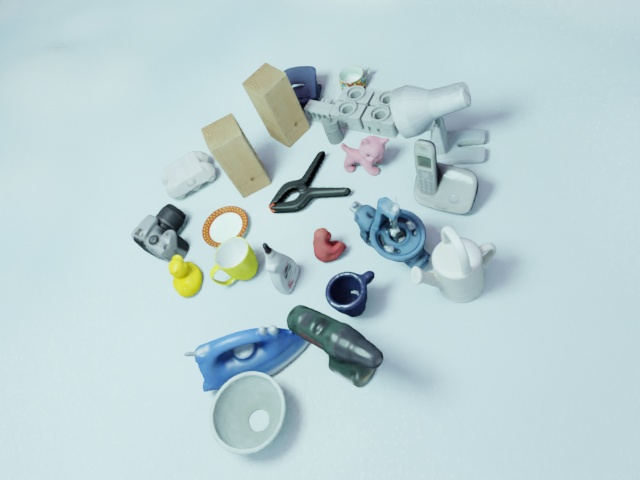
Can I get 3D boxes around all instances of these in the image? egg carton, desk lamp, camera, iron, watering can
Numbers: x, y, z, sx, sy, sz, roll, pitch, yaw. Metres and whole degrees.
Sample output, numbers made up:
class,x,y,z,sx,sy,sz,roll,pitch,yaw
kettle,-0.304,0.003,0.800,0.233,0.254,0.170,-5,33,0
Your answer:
class,x,y,z,sx,sy,sz,roll,pitch,yaw
egg carton,-0.367,-0.180,1.597,0.150,0.070,0.107,-32,55,-2
desk lamp,0.281,-0.281,1.350,0.202,0.214,0.118,-2,59,18
camera,-0.407,-0.026,1.497,0.142,0.101,0.137,22,69,29
iron,-0.155,0.229,1.228,0.258,0.142,0.118,-22,55,5
watering can,0.272,0.048,1.161,0.173,0.194,0.100,-43,56,-9

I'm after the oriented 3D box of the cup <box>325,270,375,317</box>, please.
class,x,y,z,sx,sy,sz,roll,pitch,yaw
cup,0.076,0.119,1.245,0.118,0.095,0.091,-37,55,-5

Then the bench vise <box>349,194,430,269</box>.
class,x,y,z,sx,sy,sz,roll,pitch,yaw
bench vise,0.133,-0.030,1.242,0.206,0.220,0.121,17,66,27

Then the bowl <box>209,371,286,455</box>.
class,x,y,z,sx,sy,sz,roll,pitch,yaw
bowl,-0.138,0.362,1.181,0.167,0.075,0.167,-9,57,14

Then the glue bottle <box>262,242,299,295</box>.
class,x,y,z,sx,sy,sz,roll,pitch,yaw
glue bottle,-0.096,0.055,1.296,0.037,0.173,0.078,6,62,22

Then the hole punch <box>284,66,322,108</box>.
class,x,y,z,sx,sy,sz,roll,pitch,yaw
hole punch,-0.053,-0.433,1.633,0.108,0.091,0.101,-3,59,17

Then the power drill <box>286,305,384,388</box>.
class,x,y,z,sx,sy,sz,roll,pitch,yaw
power drill,0.045,0.214,1.128,0.228,0.209,0.076,25,70,30

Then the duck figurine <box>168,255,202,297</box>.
class,x,y,z,sx,sy,sz,roll,pitch,yaw
duck figurine,-0.341,0.084,1.415,0.077,0.086,0.104,-22,55,5

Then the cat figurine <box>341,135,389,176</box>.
class,x,y,z,sx,sy,sz,roll,pitch,yaw
cat figurine,0.112,-0.223,1.431,0.127,0.118,0.067,9,63,23

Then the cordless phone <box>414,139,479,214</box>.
class,x,y,z,sx,sy,sz,roll,pitch,yaw
cordless phone,0.277,-0.147,1.286,0.147,0.185,0.094,15,65,26

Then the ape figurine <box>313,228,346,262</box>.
class,x,y,z,sx,sy,sz,roll,pitch,yaw
ape figurine,0.012,0.005,1.340,0.076,0.092,0.077,-38,55,-6
